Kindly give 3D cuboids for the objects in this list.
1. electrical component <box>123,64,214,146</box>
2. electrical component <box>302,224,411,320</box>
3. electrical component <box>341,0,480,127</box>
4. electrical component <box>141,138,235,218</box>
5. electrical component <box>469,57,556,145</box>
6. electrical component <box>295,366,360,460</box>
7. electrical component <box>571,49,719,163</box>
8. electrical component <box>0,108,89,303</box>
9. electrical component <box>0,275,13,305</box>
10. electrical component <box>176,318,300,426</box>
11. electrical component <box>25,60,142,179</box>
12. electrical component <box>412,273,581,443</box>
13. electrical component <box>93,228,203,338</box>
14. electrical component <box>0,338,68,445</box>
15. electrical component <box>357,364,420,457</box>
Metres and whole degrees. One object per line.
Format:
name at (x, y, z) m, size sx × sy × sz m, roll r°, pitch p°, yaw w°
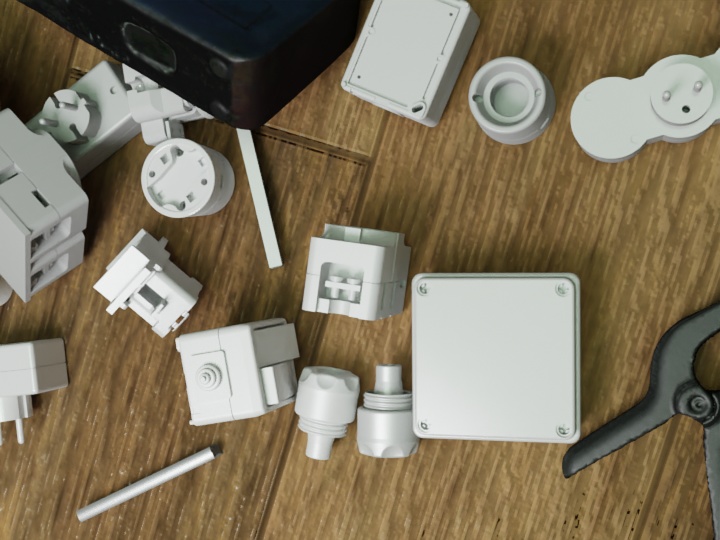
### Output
electrical component at (-0.129, -0.132, 0.766) m, size 0.057 × 0.058 × 0.078 m, roll -10°, pitch 89°, yaw 17°
electrical component at (0.000, 0.000, 0.719) m, size 0.050 × 0.089 × 0.055 m, roll 8°, pitch 93°, yaw 14°
electrical component at (0.038, -0.151, 0.720) m, size 0.062 × 0.061 × 0.096 m, roll 24°, pitch 97°, yaw 13°
electrical component at (-0.121, -0.064, 0.770) m, size 0.055 × 0.047 × 0.055 m, roll 0°, pitch 91°, yaw 14°
electrical component at (0.100, -0.113, 0.712) m, size 0.055 × 0.047 × 0.055 m, roll 0°, pitch 91°, yaw 15°
electrical component at (-0.025, 0.100, 0.751) m, size 0.043 × 0.043 × 0.062 m, roll 11°, pitch 95°, yaw 14°
electrical component at (0.200, -0.108, 0.673) m, size 0.138 × 0.074 × 0.052 m, roll -16°, pitch 87°, yaw 14°
electrical component at (-0.274, -0.082, 0.772) m, size 0.060 × 0.105 × 0.186 m, roll -38°, pitch 80°, yaw -29°
electrical component at (-0.292, 0.012, 0.817) m, size 0.040 × 0.046 × 0.040 m, roll 0°, pitch 91°, yaw 15°
electrical component at (-0.081, 0.068, 0.737) m, size 0.061 × 0.096 × 0.061 m, roll -11°, pitch 88°, yaw 14°
electrical component at (-0.203, -0.109, 0.776) m, size 0.083 × 0.076 × 0.047 m, roll -36°, pitch 83°, yaw 13°
electrical component at (0.092, 0.056, 0.713) m, size 0.109 × 0.056 × 0.108 m, roll 0°, pitch 91°, yaw 15°
electrical component at (-0.149, 0.011, 0.769) m, size 0.064 × 0.081 × 0.042 m, roll 43°, pitch 102°, yaw -13°
electrical component at (-0.268, 0.094, 0.812) m, size 0.083 × 0.047 × 0.075 m, roll -7°, pitch 89°, yaw 14°
electrical component at (0.020, 0.096, 0.740) m, size 0.043 × 0.043 × 0.062 m, roll 1°, pitch 90°, yaw 14°
